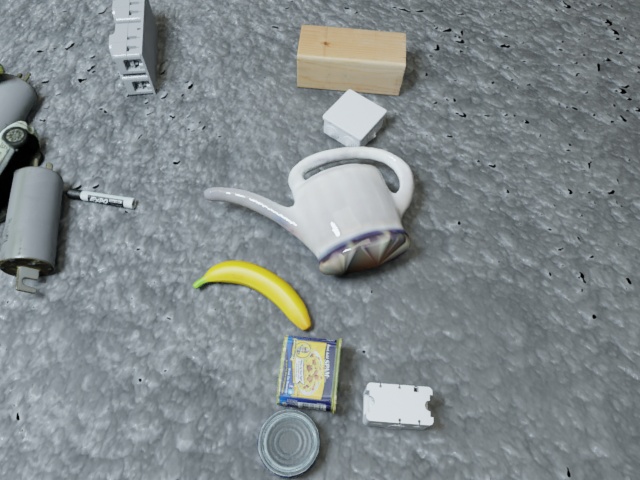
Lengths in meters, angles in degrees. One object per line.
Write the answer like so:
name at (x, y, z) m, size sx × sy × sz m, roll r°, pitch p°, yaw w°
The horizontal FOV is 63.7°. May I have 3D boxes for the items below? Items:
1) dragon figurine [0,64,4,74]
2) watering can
dragon figurine at (-0.636, -0.228, 0.862) m, size 0.411 × 0.120 × 0.247 m, roll 10°, pitch 59°, yaw 34°
watering can at (0.003, -0.042, 0.837) m, size 0.349 × 0.102 × 0.228 m, roll -15°, pitch 64°, yaw -11°
